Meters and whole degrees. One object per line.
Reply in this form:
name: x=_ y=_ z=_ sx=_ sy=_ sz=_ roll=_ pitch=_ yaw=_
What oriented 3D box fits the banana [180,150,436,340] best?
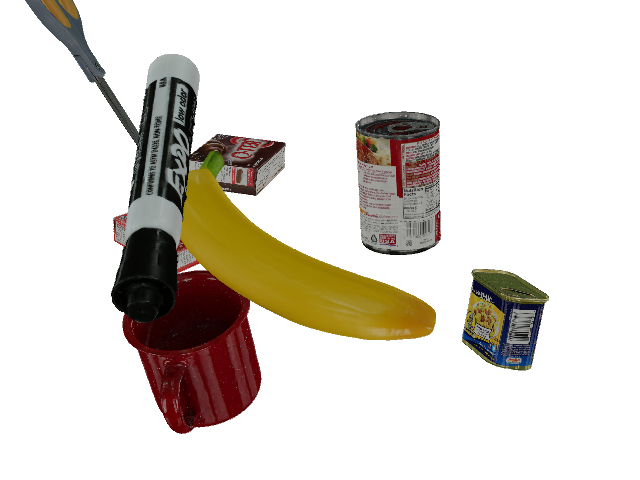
banana: x=-0.026 y=0.006 z=0.597 sx=0.069 sy=0.037 sz=0.198 roll=-36 pitch=54 yaw=-24

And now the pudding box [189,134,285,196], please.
pudding box: x=-0.100 y=-0.092 z=1.270 sx=0.090 sy=0.039 sz=0.113 roll=7 pitch=25 yaw=13

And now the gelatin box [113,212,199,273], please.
gelatin box: x=-0.149 y=-0.006 z=1.055 sx=0.089 sy=0.030 sz=0.073 roll=28 pitch=34 yaw=31

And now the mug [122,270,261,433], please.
mug: x=-0.091 y=0.089 z=0.773 sx=0.093 sy=0.081 sz=0.117 roll=-4 pitch=36 yaw=10

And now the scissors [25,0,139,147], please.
scissors: x=-0.203 y=-0.163 z=0.941 sx=0.016 sy=0.201 sz=0.096 roll=-30 pitch=27 yaw=11

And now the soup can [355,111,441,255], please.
soup can: x=0.065 y=-0.047 z=0.870 sx=0.068 sy=0.102 sz=0.068 roll=-3 pitch=22 yaw=1

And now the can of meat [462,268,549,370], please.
can of meat: x=0.201 y=0.087 z=1.179 sx=0.057 sy=0.084 sz=0.102 roll=3 pitch=15 yaw=-20

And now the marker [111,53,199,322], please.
marker: x=-0.052 y=-0.020 z=0.348 sx=0.020 sy=0.020 sz=0.121 roll=0 pitch=43 yaw=-2
